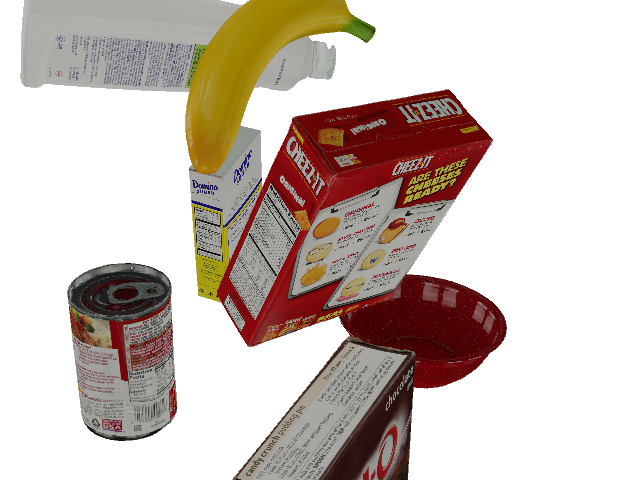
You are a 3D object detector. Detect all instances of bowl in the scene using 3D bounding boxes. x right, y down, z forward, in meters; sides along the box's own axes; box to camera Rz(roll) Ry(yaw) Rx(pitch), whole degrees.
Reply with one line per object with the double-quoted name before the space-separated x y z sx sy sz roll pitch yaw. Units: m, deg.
"bowl" 0.095 0.094 1.029 0.162 0.055 0.162 3 27 -2

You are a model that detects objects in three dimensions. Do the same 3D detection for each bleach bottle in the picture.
"bleach bottle" -0.114 -0.158 0.874 0.250 0.068 0.103 6 -26 -14

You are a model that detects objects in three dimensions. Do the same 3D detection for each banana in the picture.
"banana" -0.034 -0.118 0.678 0.197 0.069 0.037 -46 0 -38

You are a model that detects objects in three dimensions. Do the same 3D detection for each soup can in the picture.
"soup can" -0.132 0.076 0.724 0.068 0.102 0.068 1 29 -1

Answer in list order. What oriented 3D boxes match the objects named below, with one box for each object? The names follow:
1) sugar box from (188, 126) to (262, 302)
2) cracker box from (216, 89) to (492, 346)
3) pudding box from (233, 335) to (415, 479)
"sugar box" -0.099 -0.027 1.139 0.048 0.176 0.093 14 41 18
"cracker box" 0.021 -0.018 0.879 0.163 0.072 0.214 -15 -32 -35
"pudding box" 0.004 0.109 0.464 0.039 0.090 0.113 13 32 20
